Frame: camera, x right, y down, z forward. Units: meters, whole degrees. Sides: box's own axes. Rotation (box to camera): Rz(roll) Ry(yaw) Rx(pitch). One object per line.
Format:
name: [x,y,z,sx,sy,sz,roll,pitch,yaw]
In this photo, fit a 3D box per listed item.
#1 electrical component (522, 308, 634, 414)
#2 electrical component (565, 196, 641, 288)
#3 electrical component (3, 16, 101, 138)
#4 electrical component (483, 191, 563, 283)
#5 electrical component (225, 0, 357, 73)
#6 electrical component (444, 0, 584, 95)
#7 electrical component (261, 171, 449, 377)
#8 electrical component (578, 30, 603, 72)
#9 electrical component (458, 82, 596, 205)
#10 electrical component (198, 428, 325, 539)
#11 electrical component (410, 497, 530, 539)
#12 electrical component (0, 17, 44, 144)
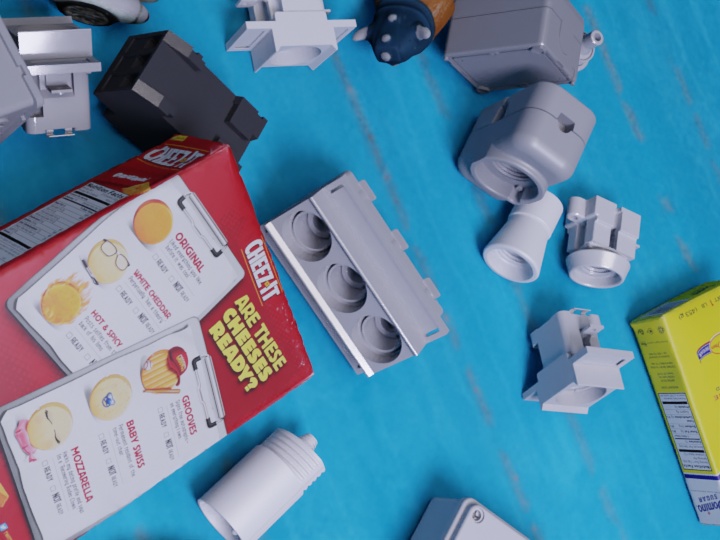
electrical component: [0.156,0.066,0.785,0.042,0.081,0.063,9,55,-26]
electrical component: [0.184,-0.019,0.825,0.066,0.048,0.055,22,66,-22]
electrical component: [-0.185,-0.115,0.640,0.042,0.081,0.063,-10,115,-26]
electrical component: [0.124,-0.029,0.799,0.044,0.044,0.065,39,63,-16]
electrical component: [-0.049,-0.172,0.733,0.081,0.042,0.063,-7,84,-28]
electrical component: [0.108,-0.171,0.787,0.062,0.096,0.061,29,67,-51]
electrical component: [0.000,0.000,0.715,0.121,0.079,0.063,56,35,-9]
electrical component: [0.163,-0.169,0.828,0.035,0.061,0.035,4,80,-26]
electrical component: [0.116,-0.087,0.773,0.054,0.095,0.059,33,69,-18]
electrical component: [-0.058,0.133,0.681,0.081,0.043,0.043,-42,101,-26]
electrical component: [0.077,0.226,0.727,0.109,0.056,0.108,38,68,-17]
electrical component: [-0.233,-0.111,0.601,0.048,0.100,0.099,-32,97,-40]
